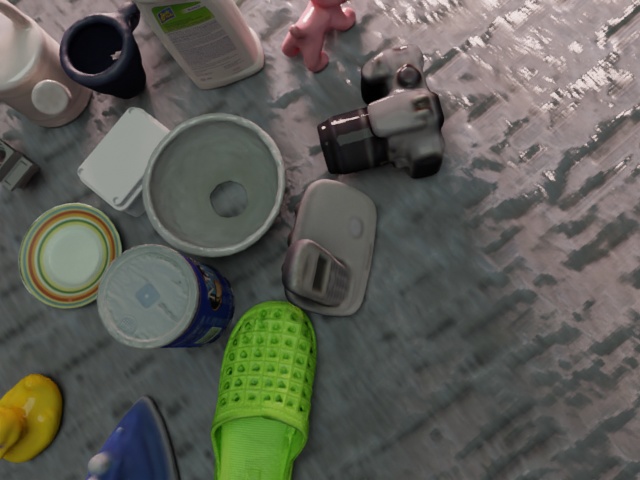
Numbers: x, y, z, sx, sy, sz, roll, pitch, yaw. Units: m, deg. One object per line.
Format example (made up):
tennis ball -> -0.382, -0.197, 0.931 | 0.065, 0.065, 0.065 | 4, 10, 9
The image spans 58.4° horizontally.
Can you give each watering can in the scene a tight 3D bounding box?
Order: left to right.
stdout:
watering can -> -0.352, -0.210, 0.665 | 0.172, 0.194, 0.101 | 21, 83, 10

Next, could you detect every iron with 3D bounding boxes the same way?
iron -> -0.220, 0.299, 0.588 | 0.118, 0.141, 0.258 | 1, 80, 7

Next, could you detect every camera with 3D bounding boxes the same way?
camera -> 0.064, -0.139, 0.654 | 0.136, 0.101, 0.143 | -14, 79, 4

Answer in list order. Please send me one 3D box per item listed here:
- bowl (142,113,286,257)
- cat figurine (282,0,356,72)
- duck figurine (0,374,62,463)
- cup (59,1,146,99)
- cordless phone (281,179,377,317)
bowl -> -0.116, -0.058, 0.673 | 0.167, 0.075, 0.167 | -1, 80, 6
cat figurine -> -0.001, -0.284, 0.678 | 0.067, 0.118, 0.128 | 29, 85, 11
duck figurine -> -0.348, 0.205, 0.647 | 0.077, 0.086, 0.105 | 21, 83, 10
cup -> -0.248, -0.227, 0.707 | 0.091, 0.095, 0.118 | 32, 85, 11
cordless phone -> 0.005, 0.002, 0.592 | 0.094, 0.185, 0.148 | 7, 81, 8
